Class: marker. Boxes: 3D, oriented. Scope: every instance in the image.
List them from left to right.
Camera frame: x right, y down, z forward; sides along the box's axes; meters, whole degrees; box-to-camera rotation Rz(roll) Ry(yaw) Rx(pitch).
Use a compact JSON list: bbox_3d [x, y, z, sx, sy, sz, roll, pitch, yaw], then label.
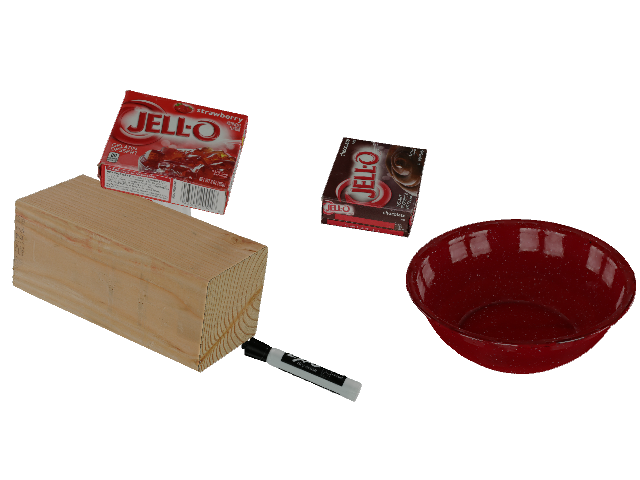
[{"bbox_3d":[-0.019,0.122,1.017,0.121,0.020,0.020,22,4,11],"label":"marker"}]

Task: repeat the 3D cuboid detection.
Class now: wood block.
[{"bbox_3d":[-0.160,0.024,0.930,0.206,0.090,0.090,21,27,24],"label":"wood block"}]

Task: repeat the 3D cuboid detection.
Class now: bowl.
[{"bbox_3d":[0.143,0.047,0.773,0.162,0.055,0.162,-3,32,2],"label":"bowl"}]

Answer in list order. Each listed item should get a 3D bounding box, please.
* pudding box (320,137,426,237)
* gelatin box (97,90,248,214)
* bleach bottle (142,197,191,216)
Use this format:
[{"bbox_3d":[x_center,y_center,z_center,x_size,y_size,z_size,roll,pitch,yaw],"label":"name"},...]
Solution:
[{"bbox_3d":[0.054,-0.055,1.072,0.090,0.039,0.113,10,37,7],"label":"pudding box"},{"bbox_3d":[-0.101,-0.062,0.734,0.089,0.073,0.030,13,-39,-2],"label":"gelatin box"},{"bbox_3d":[-0.178,-0.012,1.147,0.067,0.251,0.103,-18,33,-36],"label":"bleach bottle"}]
